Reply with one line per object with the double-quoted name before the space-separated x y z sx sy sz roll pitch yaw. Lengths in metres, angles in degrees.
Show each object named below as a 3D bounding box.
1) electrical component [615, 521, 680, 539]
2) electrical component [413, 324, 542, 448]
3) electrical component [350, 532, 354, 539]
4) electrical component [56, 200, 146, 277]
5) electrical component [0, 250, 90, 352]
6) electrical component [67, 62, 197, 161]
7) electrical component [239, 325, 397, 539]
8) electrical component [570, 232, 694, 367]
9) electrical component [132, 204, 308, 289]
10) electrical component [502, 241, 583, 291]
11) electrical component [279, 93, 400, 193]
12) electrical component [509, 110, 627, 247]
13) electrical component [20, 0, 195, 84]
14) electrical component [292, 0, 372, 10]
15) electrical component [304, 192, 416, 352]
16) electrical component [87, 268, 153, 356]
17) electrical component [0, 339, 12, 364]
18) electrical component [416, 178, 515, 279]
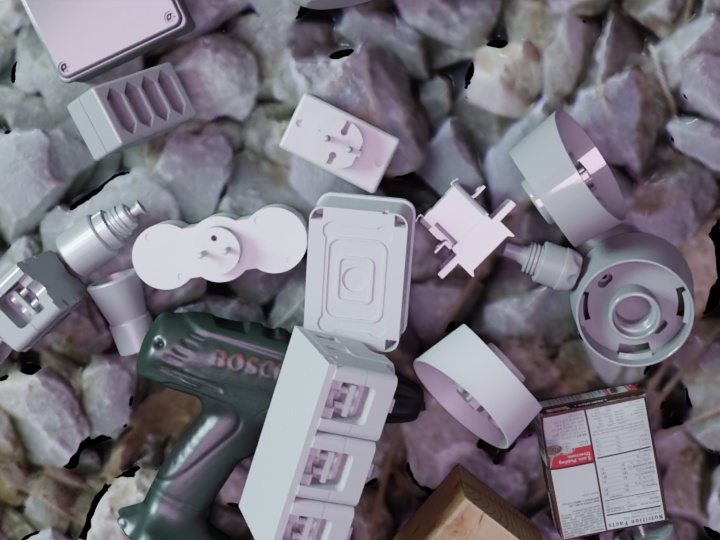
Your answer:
"electrical component" 0.239 0.236 0.881 0.055 0.055 0.047 -17 94 3
"electrical component" 0.093 0.092 0.843 0.064 0.099 0.099 -43 95 0
"electrical component" -0.030 0.232 0.888 0.055 0.047 0.055 0 98 1
"electrical component" -0.205 -0.028 0.858 0.078 0.040 0.040 -36 96 5
"electrical component" -0.258 0.026 0.842 0.056 0.089 0.050 -43 95 6
"electrical component" -0.186 -0.117 0.834 0.076 0.083 0.047 -21 99 42
"electrical component" -0.029 0.129 0.787 0.062 0.089 0.150 14 99 -22
"electrical component" 0.218 0.025 0.858 0.099 0.064 0.099 3 109 9
"electrical component" -0.110 -0.017 0.841 0.138 0.073 0.052 -9 98 2
"electrical component" 0.144 -0.007 0.858 0.061 0.035 0.035 19 98 1
"electrical component" -0.016 -0.097 0.827 0.083 0.075 0.047 26 98 -3
"electrical component" 0.160 -0.069 0.820 0.064 0.099 0.099 -35 96 12
"electrical component" -0.199 -0.213 0.825 0.109 0.056 0.108 -24 97 4
"electrical component" -0.015 -0.229 0.808 0.080 0.080 0.051 -10 93 2
"electrical component" 0.000 0.000 0.839 0.078 0.057 0.113 6 107 7
"electrical component" -0.188 0.036 0.868 0.044 0.044 0.065 -19 102 4
"electrical component" -0.307 0.051 0.873 0.046 0.040 0.040 27 98 2
"electrical component" 0.082 -0.034 0.852 0.064 0.042 0.081 44 96 -1
